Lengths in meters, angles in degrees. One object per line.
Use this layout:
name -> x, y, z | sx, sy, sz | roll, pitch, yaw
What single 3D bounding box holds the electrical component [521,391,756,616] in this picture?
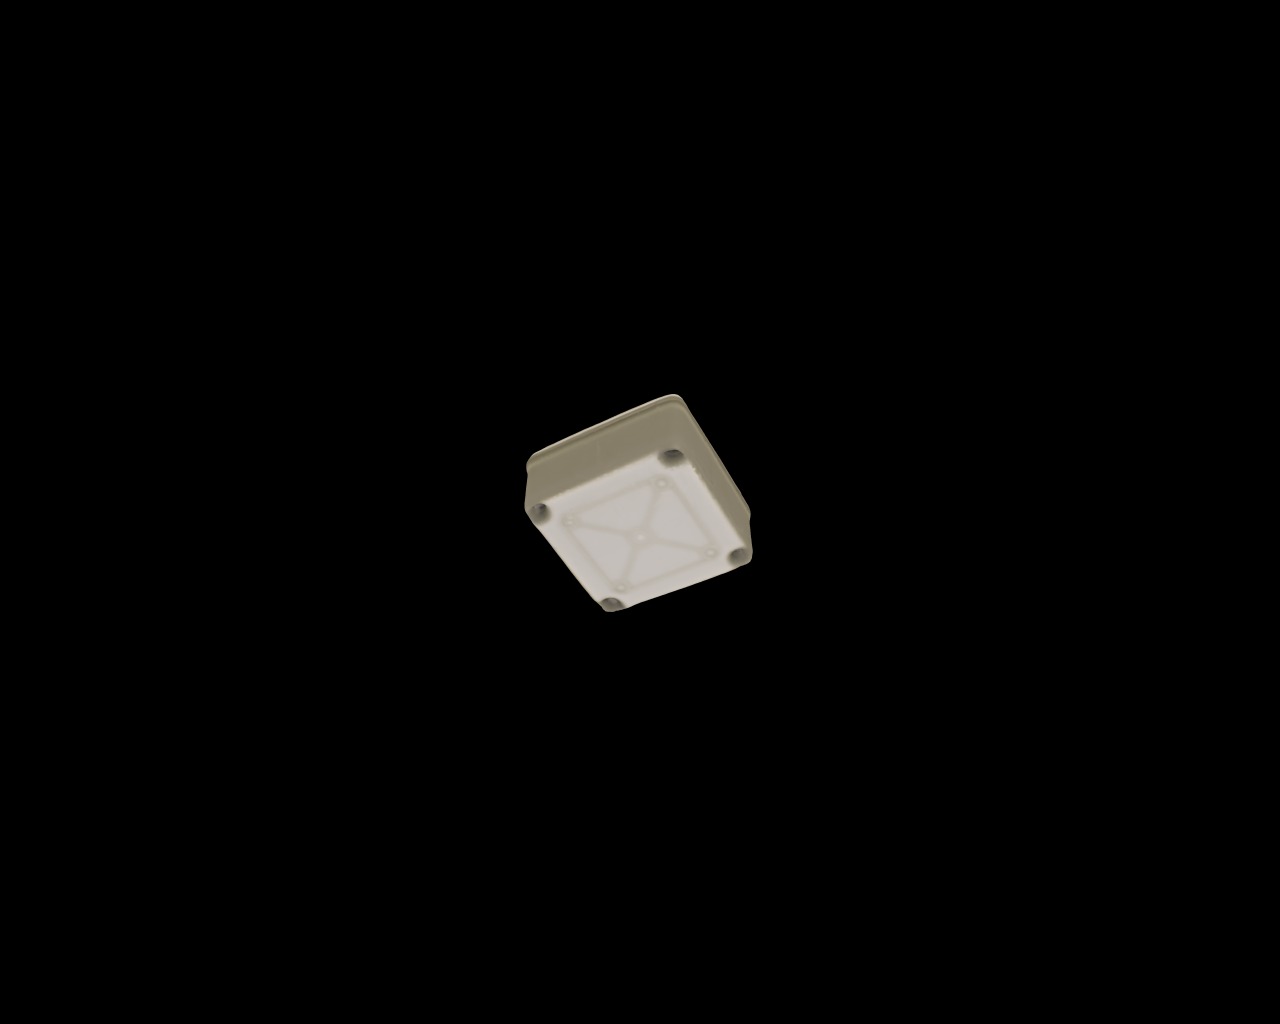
electrical component -> 0.001, -0.003, 0.650 | 0.108, 0.108, 0.056 | -22, 38, 18
